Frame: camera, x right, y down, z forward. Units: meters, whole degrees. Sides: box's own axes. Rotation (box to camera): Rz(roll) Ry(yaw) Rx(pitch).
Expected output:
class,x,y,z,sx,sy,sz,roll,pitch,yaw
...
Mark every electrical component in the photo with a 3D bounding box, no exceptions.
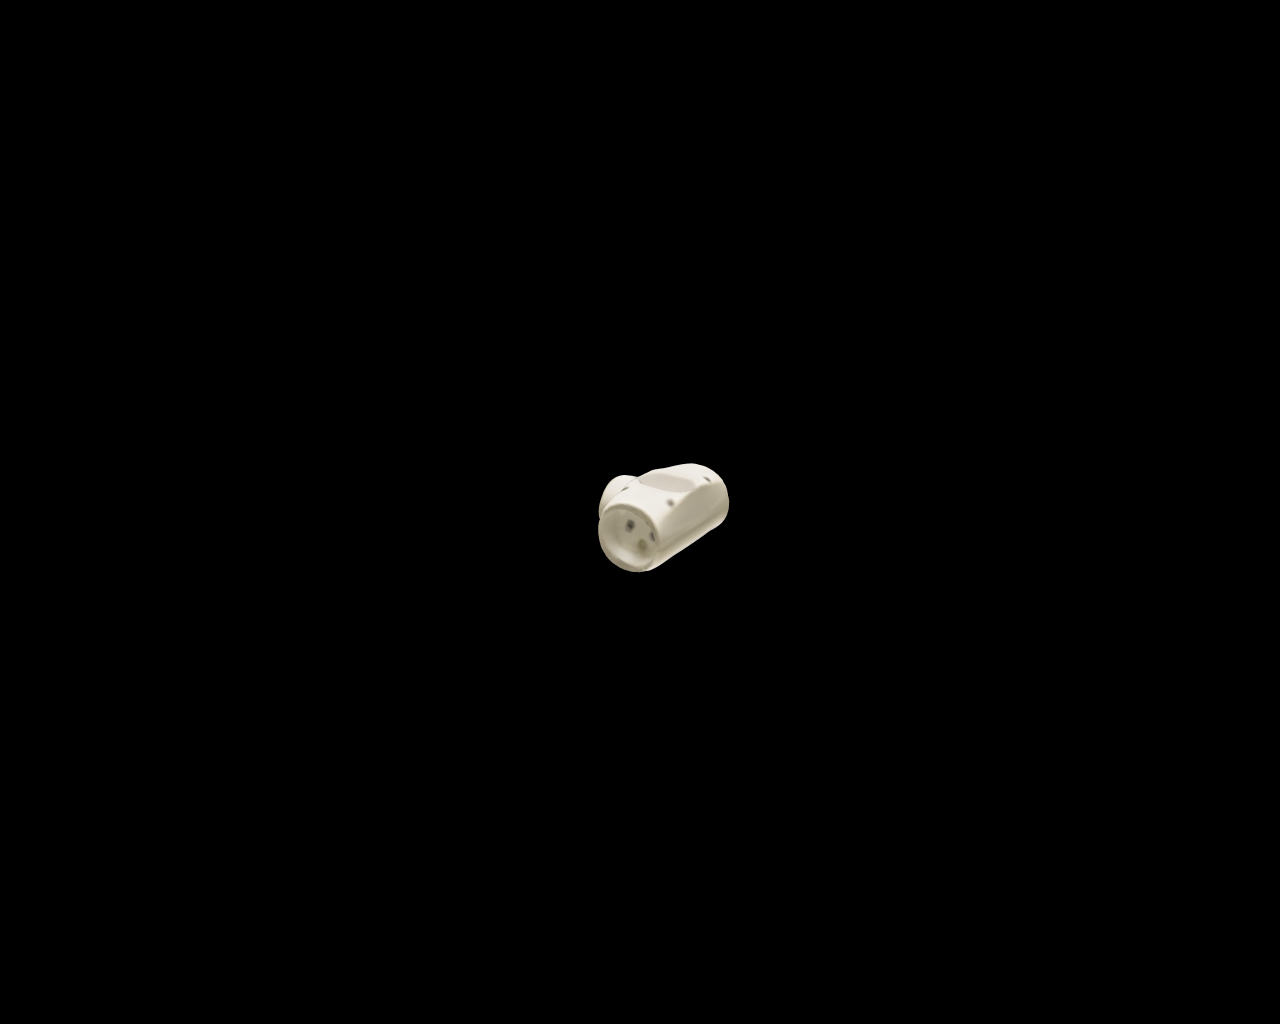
class,x,y,z,sx,sy,sz,roll,pitch,yaw
electrical component,0.001,-0.003,0.650,0.079,0.043,0.077,17,29,32
